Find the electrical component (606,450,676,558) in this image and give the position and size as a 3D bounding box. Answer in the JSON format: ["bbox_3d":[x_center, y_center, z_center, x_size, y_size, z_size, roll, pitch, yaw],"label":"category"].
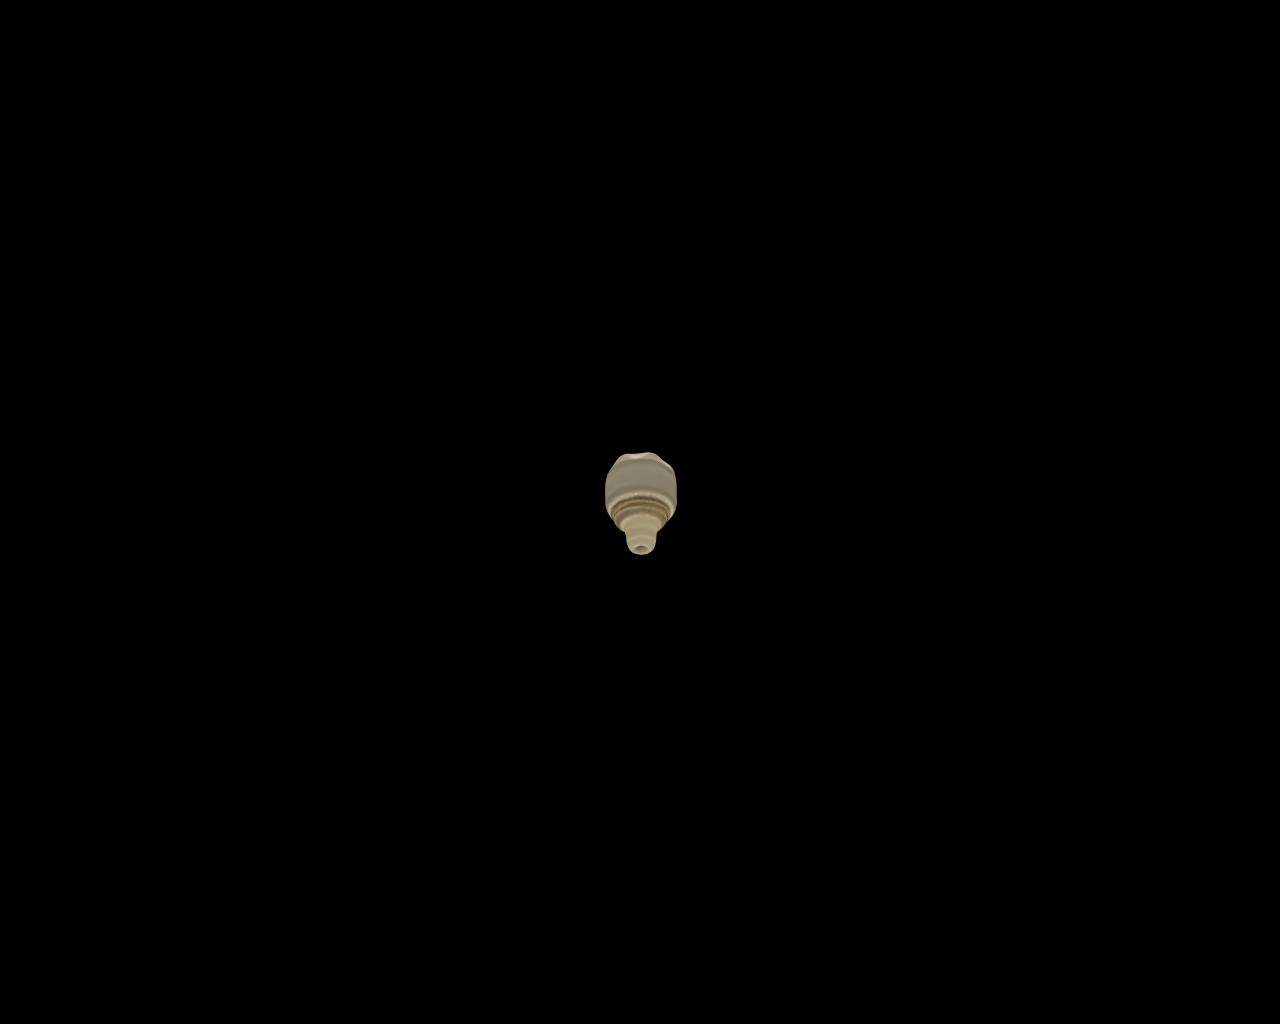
[{"bbox_3d":[0.001,-0.003,0.650,0.043,0.062,0.043,0,-33,0],"label":"electrical component"}]
